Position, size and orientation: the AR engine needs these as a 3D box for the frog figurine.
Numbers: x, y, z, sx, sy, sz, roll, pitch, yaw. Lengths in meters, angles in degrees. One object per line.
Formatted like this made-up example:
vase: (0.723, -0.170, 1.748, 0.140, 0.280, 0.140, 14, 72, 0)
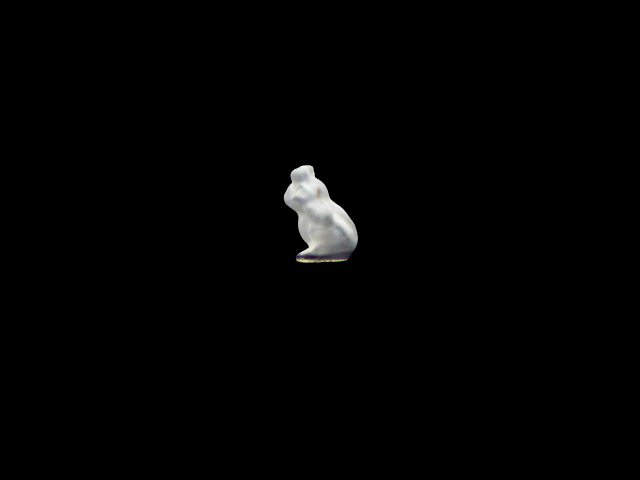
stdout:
frog figurine: (0.003, -0.043, 0.850, 0.122, 0.160, 0.137, -1, -2, 16)
